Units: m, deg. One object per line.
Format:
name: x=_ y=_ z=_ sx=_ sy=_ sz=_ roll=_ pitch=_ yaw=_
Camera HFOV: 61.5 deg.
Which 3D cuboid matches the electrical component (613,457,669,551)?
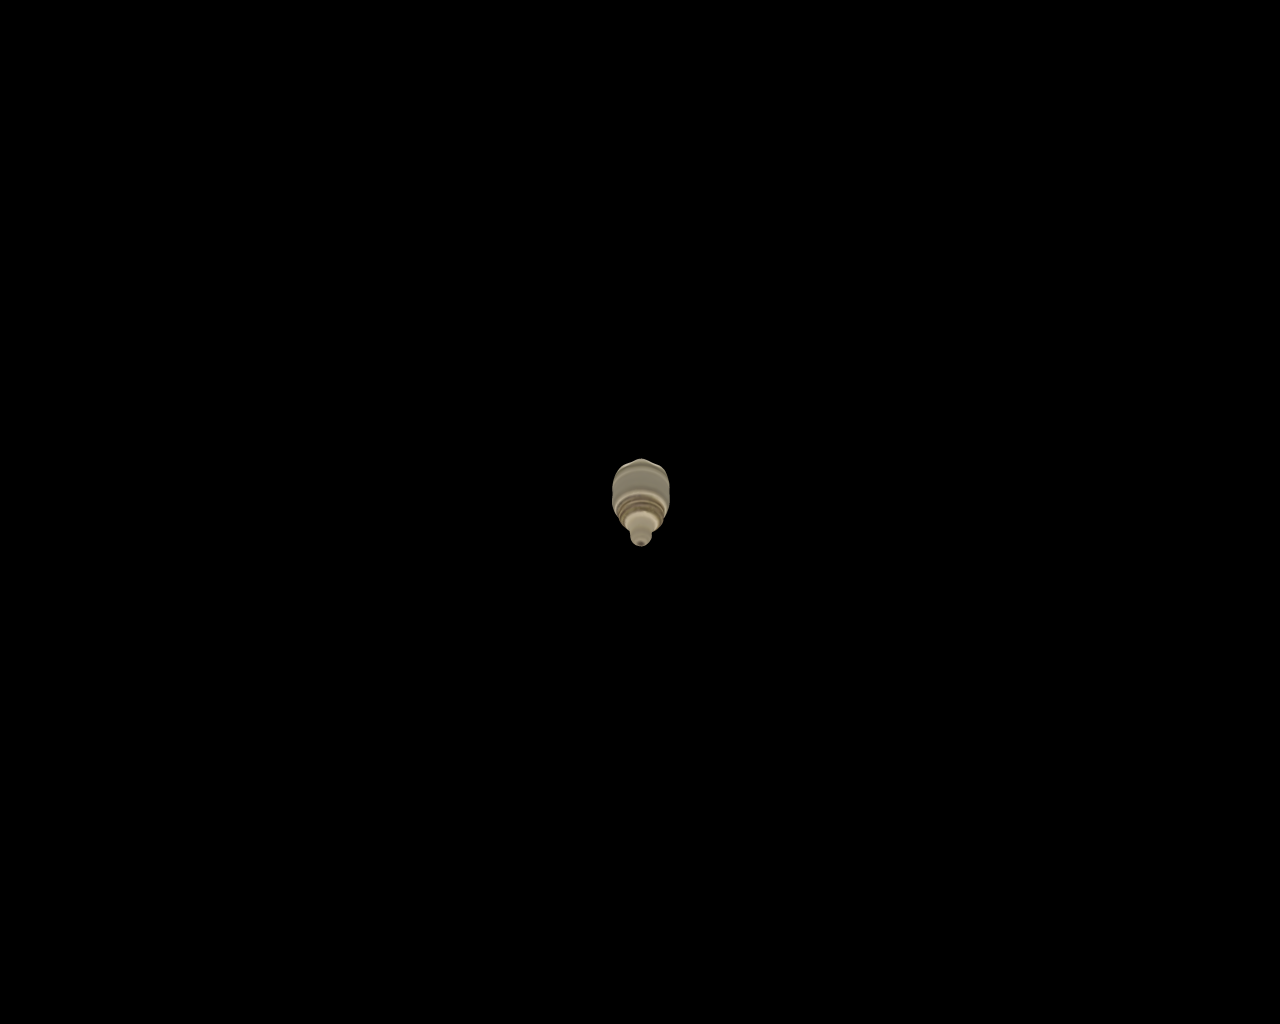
electrical component: x=0.001 y=-0.003 z=0.650 sx=0.035 sy=0.061 sz=0.035 roll=0 pitch=-45 yaw=0
